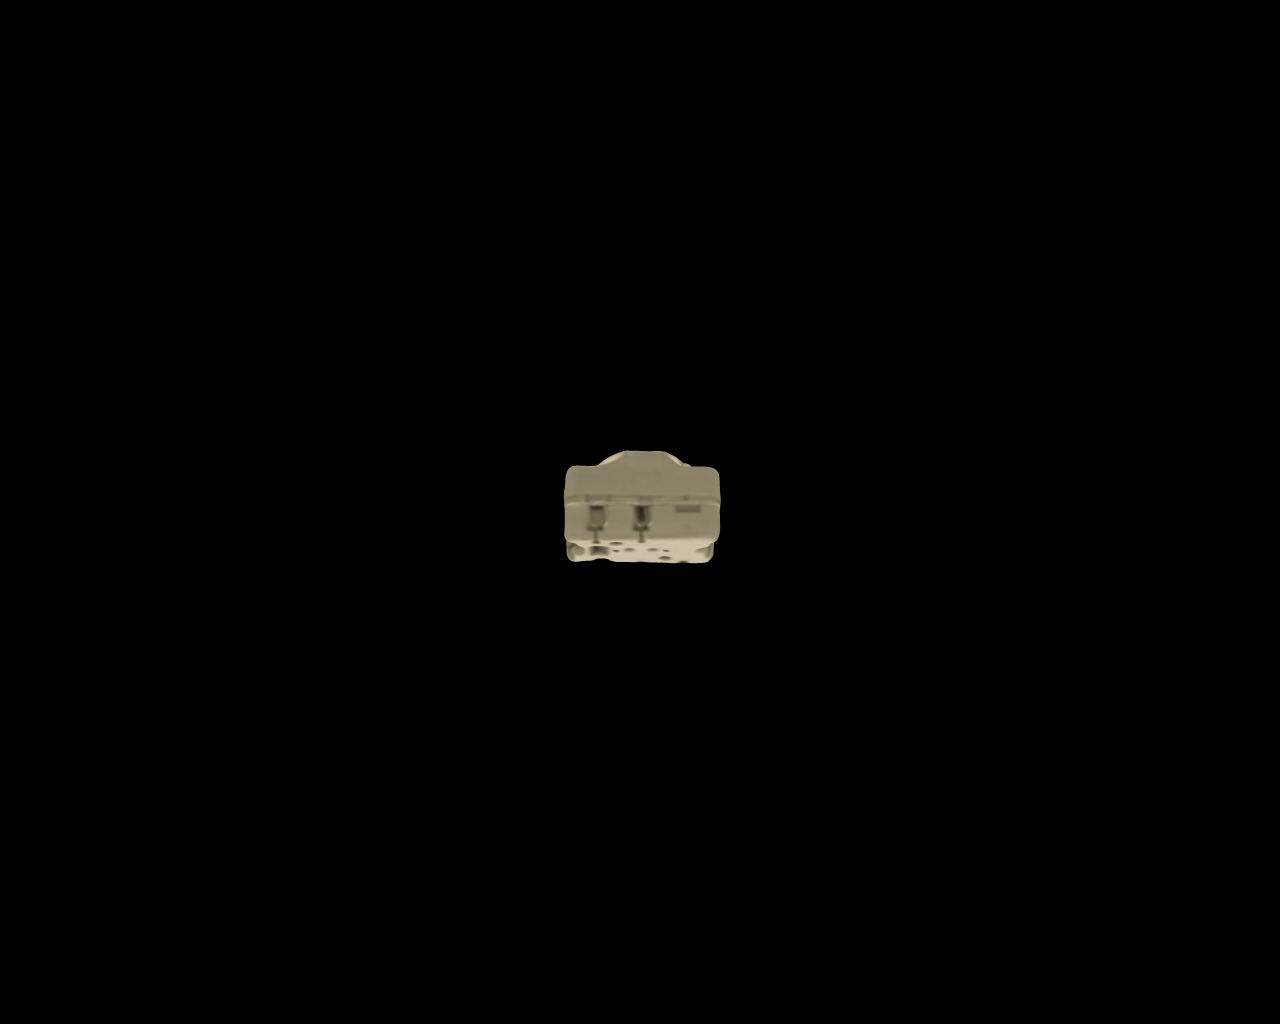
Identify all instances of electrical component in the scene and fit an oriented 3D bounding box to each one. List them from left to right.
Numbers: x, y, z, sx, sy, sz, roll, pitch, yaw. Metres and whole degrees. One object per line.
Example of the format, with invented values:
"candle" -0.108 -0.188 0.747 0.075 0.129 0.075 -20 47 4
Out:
"electrical component" 0.001 -0.003 0.650 0.089 0.056 0.050 1 -19 -2
